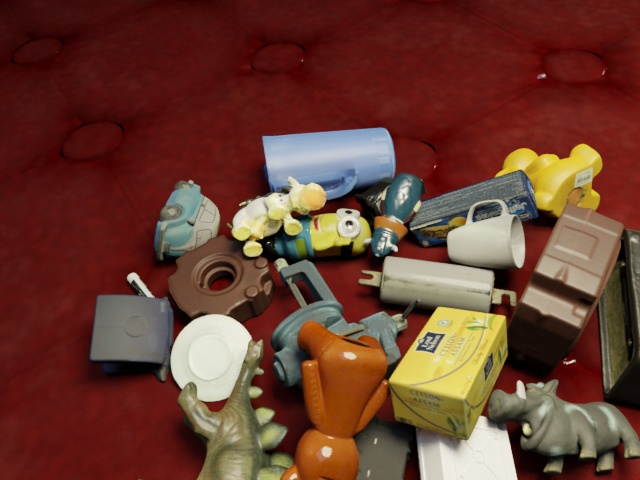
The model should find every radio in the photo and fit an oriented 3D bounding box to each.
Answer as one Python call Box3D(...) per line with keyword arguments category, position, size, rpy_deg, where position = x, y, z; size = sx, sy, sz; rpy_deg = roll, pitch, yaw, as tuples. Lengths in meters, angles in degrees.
Box3D(category="radio", position=(0.450, 0.104, 0.754), size=(0.073, 0.131, 0.229), rpy_deg=(8, 53, 11))

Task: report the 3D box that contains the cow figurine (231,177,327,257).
Box3D(category="cow figurine", position=(-0.068, -0.051, 0.898), size=(0.167, 0.068, 0.098), rpy_deg=(-29, 34, 8))

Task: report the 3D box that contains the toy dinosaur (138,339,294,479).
Box3D(category="toy dinosaur", position=(-0.130, 0.339, 0.655), size=(0.199, 0.105, 0.471), rpy_deg=(10, 57, 11))

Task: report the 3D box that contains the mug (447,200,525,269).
Box3D(category="mug", position=(0.253, -0.005, 0.836), size=(0.107, 0.109, 0.081), rpy_deg=(-8, 2, 33))

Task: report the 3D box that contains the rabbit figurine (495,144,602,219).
Box3D(category="rabbit figurine", position=(0.388, -0.103, 0.964), size=(0.162, 0.121, 0.173), rpy_deg=(-28, 38, -4))

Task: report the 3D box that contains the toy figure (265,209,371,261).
Box3D(category="toy figure", position=(-0.002, -0.006, 0.935), size=(0.180, 0.089, 0.082), rpy_deg=(-10, 70, 11))

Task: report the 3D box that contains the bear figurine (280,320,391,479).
Box3D(category="bear figurine", position=(0.017, 0.215, 0.665), size=(0.120, 0.132, 0.195), rpy_deg=(13, 91, -12))

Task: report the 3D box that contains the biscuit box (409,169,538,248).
Box3D(category="biscuit box", position=(0.254, -0.049, 0.900), size=(0.203, 0.059, 0.063), rpy_deg=(-17, 44, 28))

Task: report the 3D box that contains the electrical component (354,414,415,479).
Box3D(category="electrical component", position=(0.051, 0.287, 0.702), size=(0.134, 0.058, 0.115), rpy_deg=(8, 51, 13))

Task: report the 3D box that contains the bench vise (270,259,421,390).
Box3D(category="bench vise", position=(0.011, 0.113, 0.814), size=(0.224, 0.128, 0.241), rpy_deg=(-24, 56, -16))

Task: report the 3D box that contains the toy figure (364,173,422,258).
Box3D(category="toy figure", position=(0.127, -0.038, 0.906), size=(0.064, 0.057, 0.154), rpy_deg=(13, 74, 44))

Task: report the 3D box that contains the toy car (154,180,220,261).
Box3D(category="toy car", position=(-0.235, -0.029, 0.979), size=(0.103, 0.109, 0.162), rpy_deg=(19, 40, -7))

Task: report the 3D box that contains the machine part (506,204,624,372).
Box3D(category="machine part", position=(0.338, 0.067, 0.753), size=(0.087, 0.201, 0.201), rpy_deg=(26, 58, 20))

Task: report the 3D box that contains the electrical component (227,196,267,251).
Box3D(category="electrical component", position=(-0.121, -0.031, 0.992), size=(0.078, 0.045, 0.102), rpy_deg=(13, 54, 19))

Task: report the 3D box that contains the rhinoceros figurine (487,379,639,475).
Box3D(category="rhinoceros figurine", position=(0.305, 0.229, 0.673), size=(0.190, 0.073, 0.112), rpy_deg=(11, 50, -12))

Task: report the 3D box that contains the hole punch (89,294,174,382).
Box3D(category="hole punch", position=(-0.291, 0.144, 0.832), size=(0.116, 0.092, 0.142), rpy_deg=(-6, 60, -1))

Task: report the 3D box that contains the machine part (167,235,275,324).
Box3D(category="machine part", position=(-0.168, 0.071, 0.908), size=(0.179, 0.056, 0.179), rpy_deg=(-4, 50, 5))

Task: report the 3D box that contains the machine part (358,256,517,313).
Box3D(category="machine part", position=(0.183, 0.072, 0.848), size=(0.243, 0.079, 0.079), rpy_deg=(6, 52, 13))

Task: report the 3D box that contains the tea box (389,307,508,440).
Box3D(category="tea box", position=(0.168, 0.160, 0.681), size=(0.098, 0.068, 0.169), rpy_deg=(4, 29, 32))

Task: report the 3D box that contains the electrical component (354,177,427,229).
Box3D(category="electrical component", position=(0.130, -0.075, 0.969), size=(0.119, 0.074, 0.048), rpy_deg=(-34, 24, -15))
